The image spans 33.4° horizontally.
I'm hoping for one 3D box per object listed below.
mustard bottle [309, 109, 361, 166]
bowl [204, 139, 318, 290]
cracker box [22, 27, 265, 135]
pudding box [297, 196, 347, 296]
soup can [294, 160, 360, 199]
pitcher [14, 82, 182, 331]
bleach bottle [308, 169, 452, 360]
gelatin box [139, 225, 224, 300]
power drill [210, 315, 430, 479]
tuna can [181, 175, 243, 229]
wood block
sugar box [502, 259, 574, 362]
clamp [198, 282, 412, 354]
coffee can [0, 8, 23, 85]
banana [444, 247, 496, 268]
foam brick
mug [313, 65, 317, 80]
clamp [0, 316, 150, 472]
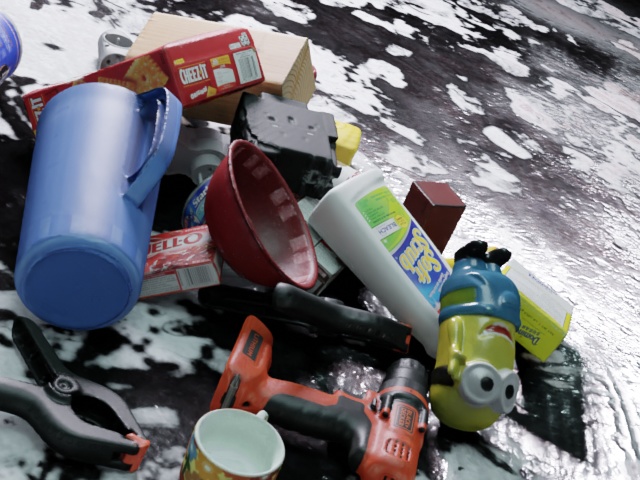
[{"bbox_3d":[-0.044,-0.150,1.376,0.191,0.058,0.096,22,23,-5],"label":"mustard bottle"},{"bbox_3d":[-0.065,-0.014,1.034,0.162,0.055,0.162,54,19,-29],"label":"bowl"},{"bbox_3d":[-0.195,-0.170,1.182,0.214,0.072,0.163,-10,12,32],"label":"cracker box"},{"bbox_3d":[-0.007,0.002,1.155,0.090,0.039,0.113,43,29,3],"label":"pudding box"},{"bbox_3d":[0.010,-0.062,1.265,0.102,0.069,0.068,29,30,10],"label":"soup can"},{"bbox_3d":[-0.206,-0.038,0.994,0.145,0.149,0.243,3,38,-8],"label":"pitcher"},{"bbox_3d":[0.102,0.043,1.115,0.251,0.068,0.102,49,41,12],"label":"bleach bottle"},{"bbox_3d":[-0.138,0.019,1.027,0.089,0.030,0.073,-11,31,8],"label":"gelatin box"},{"bbox_3d":[0.008,0.134,0.945,0.187,0.057,0.184,21,25,1],"label":"power drill"},{"bbox_3d":[-0.101,-0.030,1.116,0.085,0.086,0.034,-13,46,-46],"label":"tuna can"},{"bbox_3d":[-0.121,-0.204,1.309,0.206,0.090,0.090,13,55,17],"label":"wood block"},{"bbox_3d":[0.223,0.072,1.150,0.093,0.048,0.176,40,12,9],"label":"sugar box"},{"bbox_3d":[-0.005,0.073,1.024,0.209,0.036,0.165,18,-10,-36],"label":"clamp"},{"bbox_3d":[-0.400,-0.196,1.175,0.102,0.103,0.140,20,29,-5],"label":"coffee can"},{"bbox_3d":[0.138,0.026,1.217,0.197,0.037,0.069,11,68,-31],"label":"banana"},{"bbox_3d":[0.128,-0.024,1.272,0.051,0.078,0.053,2,37,-34],"label":"foam brick"},{"bbox_3d":[-0.062,-0.219,1.447,0.117,0.093,0.081,-19,37,-12],"label":"mug"},{"bbox_3d":[-0.214,0.126,0.827,0.172,0.039,0.120,33,31,19],"label":"clamp"}]
